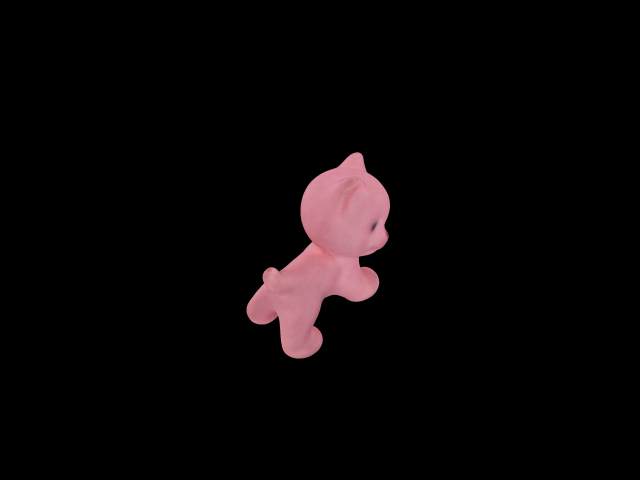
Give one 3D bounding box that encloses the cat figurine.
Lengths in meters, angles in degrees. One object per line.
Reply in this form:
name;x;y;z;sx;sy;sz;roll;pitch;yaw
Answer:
cat figurine;0.004;0.001;0.400;0.067;0.118;0.128;33;58;24
